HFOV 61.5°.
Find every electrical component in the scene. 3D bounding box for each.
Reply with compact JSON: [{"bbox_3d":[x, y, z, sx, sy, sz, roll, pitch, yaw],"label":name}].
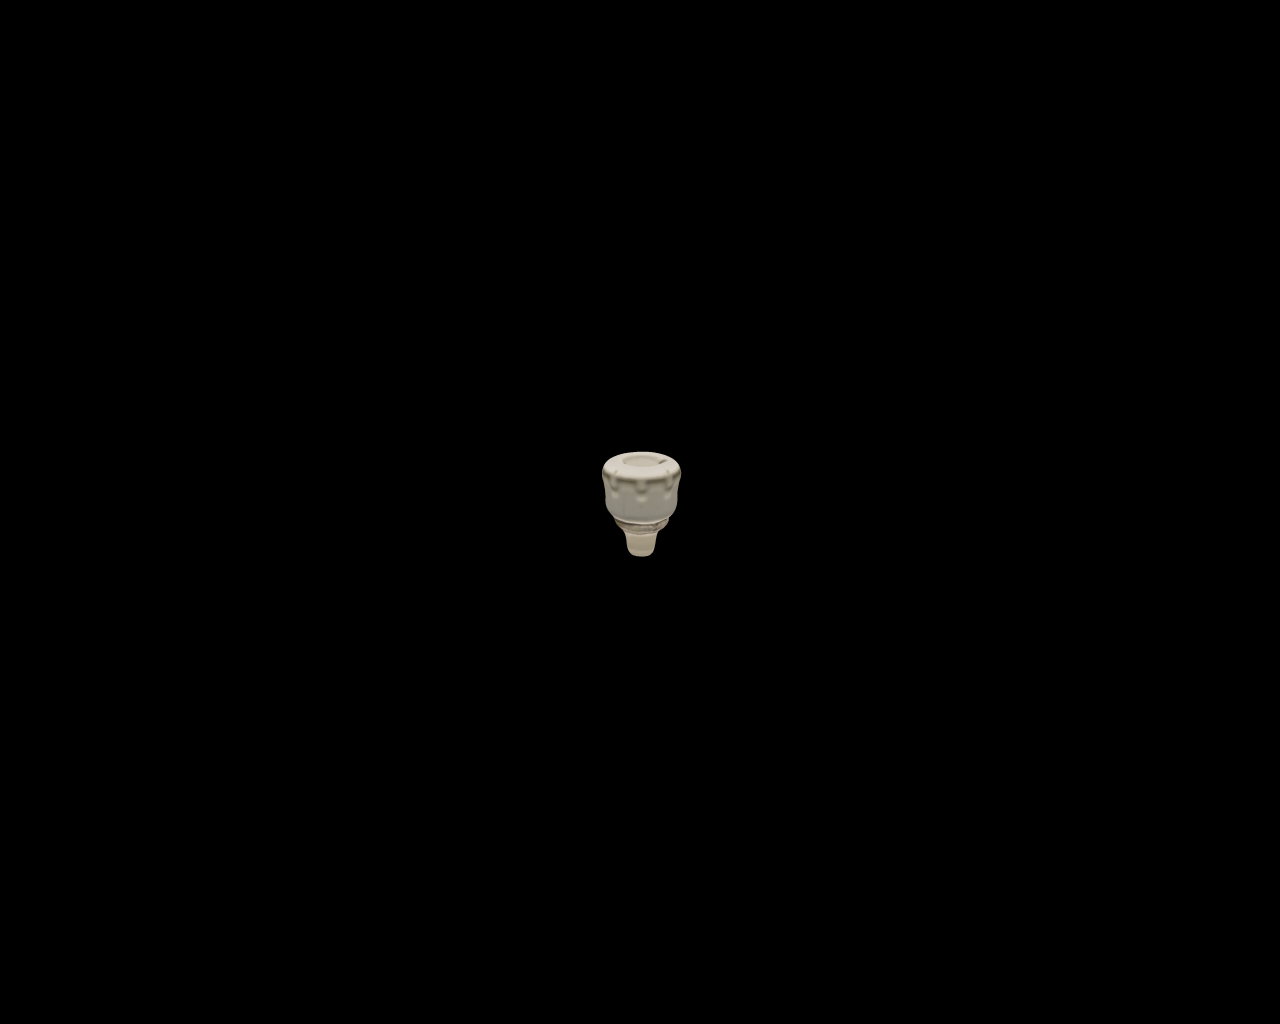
[{"bbox_3d":[0.001,-0.003,0.650,0.048,0.062,0.048,0,19,0],"label":"electrical component"}]
